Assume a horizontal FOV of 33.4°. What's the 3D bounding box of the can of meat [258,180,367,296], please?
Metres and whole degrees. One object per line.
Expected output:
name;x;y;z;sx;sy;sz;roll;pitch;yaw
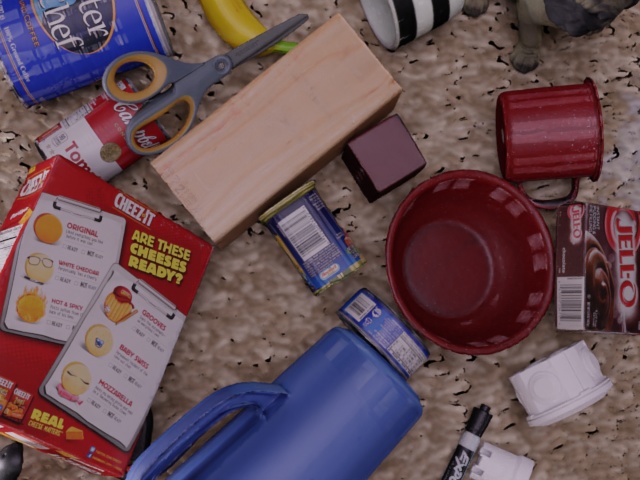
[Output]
can of meat;-0.006;0.001;0.927;0.057;0.102;0.084;-35;88;-3

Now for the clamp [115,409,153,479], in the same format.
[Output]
clamp;-0.210;0.142;0.944;0.120;0.039;0.171;-23;79;4

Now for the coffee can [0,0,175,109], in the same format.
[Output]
coffee can;-0.212;-0.188;0.940;0.140;0.103;0.103;-21;86;-2

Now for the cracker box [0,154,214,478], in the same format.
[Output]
cracker box;-0.201;0.065;0.876;0.164;0.072;0.213;33;64;-31

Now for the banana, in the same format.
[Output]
banana;-0.085;-0.246;0.981;0.069;0.037;0.198;-21;85;-6

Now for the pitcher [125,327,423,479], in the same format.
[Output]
pitcher;-0.037;0.185;0.894;0.145;0.149;0.242;43;82;14

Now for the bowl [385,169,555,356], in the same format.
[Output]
bowl;0.123;0.022;0.938;0.162;0.055;0.162;3;81;-17

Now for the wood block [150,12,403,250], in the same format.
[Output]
wood block;-0.038;-0.092;0.940;0.206;0.091;0.090;-39;87;-4

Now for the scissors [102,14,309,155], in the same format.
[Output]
scissors;-0.105;-0.159;0.924;0.096;0.016;0.201;45;76;-17

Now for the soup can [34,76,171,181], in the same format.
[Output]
soup can;-0.193;-0.090;0.949;0.102;0.068;0.068;-35;86;-4

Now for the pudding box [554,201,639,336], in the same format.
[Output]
pudding box;0.249;0.026;0.939;0.089;0.039;0.113;6;86;-36

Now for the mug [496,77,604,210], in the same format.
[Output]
mug;0.202;-0.083;0.950;0.081;0.093;0.117;-5;112;4

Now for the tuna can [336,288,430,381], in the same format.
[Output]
tuna can;0.055;0.082;0.928;0.033;0.086;0.086;-45;87;-6

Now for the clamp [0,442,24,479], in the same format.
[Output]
clamp;-0.269;0.245;0.906;0.210;0.164;0.036;-31;47;21

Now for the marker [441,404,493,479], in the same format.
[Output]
marker;0.123;0.202;0.952;0.020;0.020;0.121;26;85;1

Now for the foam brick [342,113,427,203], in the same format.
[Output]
foam brick;0.056;-0.071;0.946;0.051;0.078;0.053;-31;86;-5
